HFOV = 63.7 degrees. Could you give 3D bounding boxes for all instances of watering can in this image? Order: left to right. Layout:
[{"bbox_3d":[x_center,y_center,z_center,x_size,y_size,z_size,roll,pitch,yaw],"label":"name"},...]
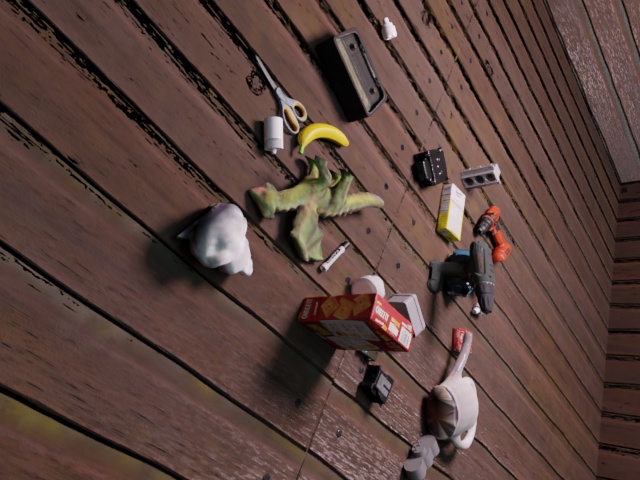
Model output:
[{"bbox_3d":[0.412,0.463,1.568,0.224,0.103,0.350,6,80,-46],"label":"watering can"}]

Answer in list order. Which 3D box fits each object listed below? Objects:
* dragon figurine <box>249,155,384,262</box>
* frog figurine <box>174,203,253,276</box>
[{"bbox_3d":[0.004,-0.063,1.252,0.406,0.123,0.244,26,82,-40],"label":"dragon figurine"},{"bbox_3d":[-0.180,0.011,1.005,0.158,0.121,0.140,50,31,-15],"label":"frog figurine"}]
